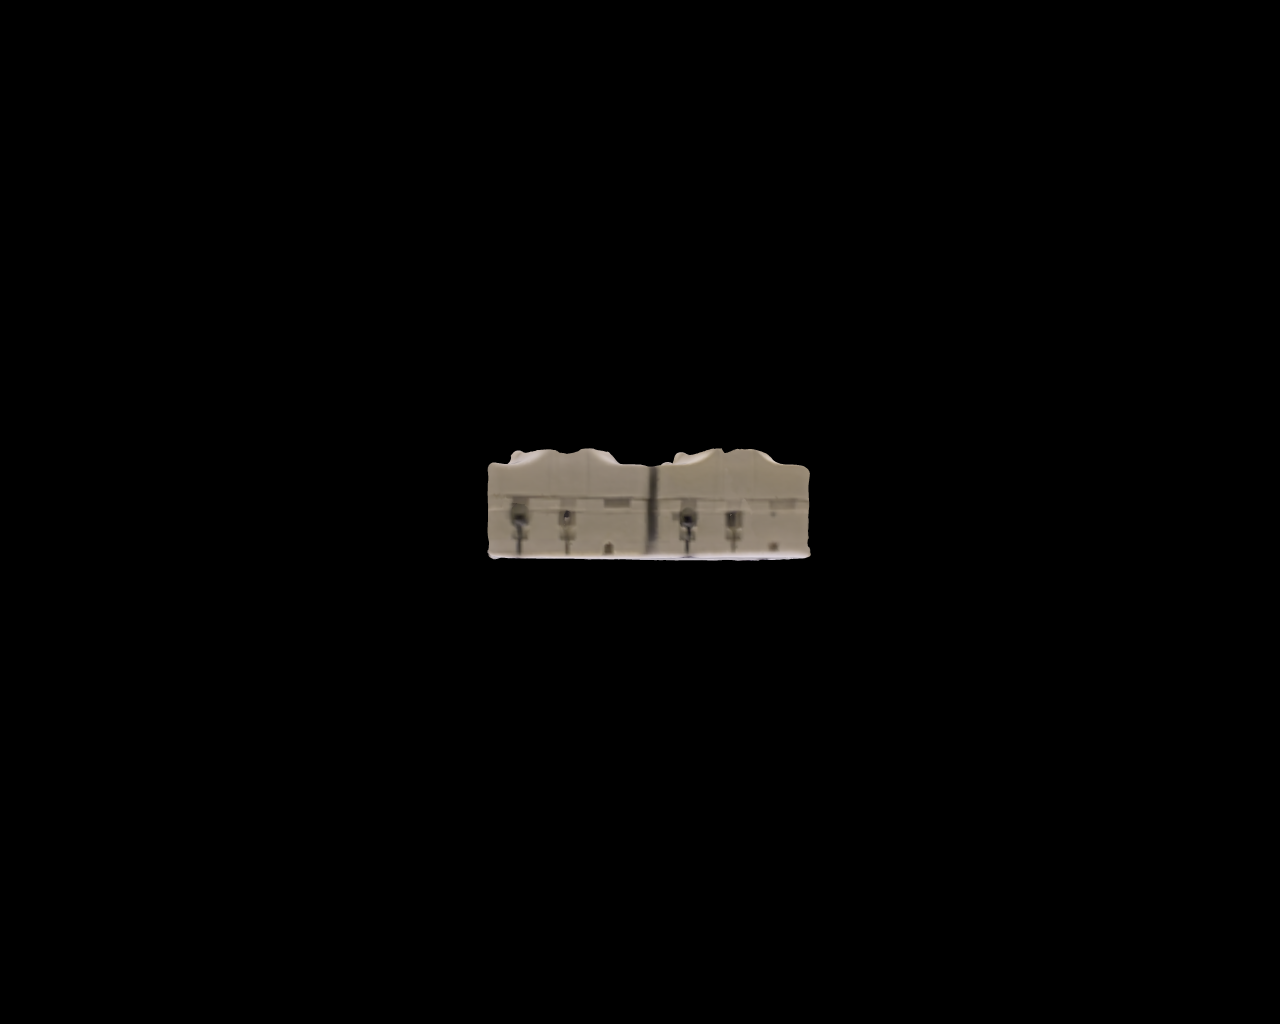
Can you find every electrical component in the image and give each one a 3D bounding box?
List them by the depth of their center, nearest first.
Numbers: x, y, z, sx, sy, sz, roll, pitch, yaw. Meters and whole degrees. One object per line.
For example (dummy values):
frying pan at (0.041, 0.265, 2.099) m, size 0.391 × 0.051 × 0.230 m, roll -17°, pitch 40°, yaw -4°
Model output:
electrical component at (0.001, -0.003, 0.650) m, size 0.186 × 0.060 × 0.105 m, roll 0°, pitch -3°, yaw -7°
